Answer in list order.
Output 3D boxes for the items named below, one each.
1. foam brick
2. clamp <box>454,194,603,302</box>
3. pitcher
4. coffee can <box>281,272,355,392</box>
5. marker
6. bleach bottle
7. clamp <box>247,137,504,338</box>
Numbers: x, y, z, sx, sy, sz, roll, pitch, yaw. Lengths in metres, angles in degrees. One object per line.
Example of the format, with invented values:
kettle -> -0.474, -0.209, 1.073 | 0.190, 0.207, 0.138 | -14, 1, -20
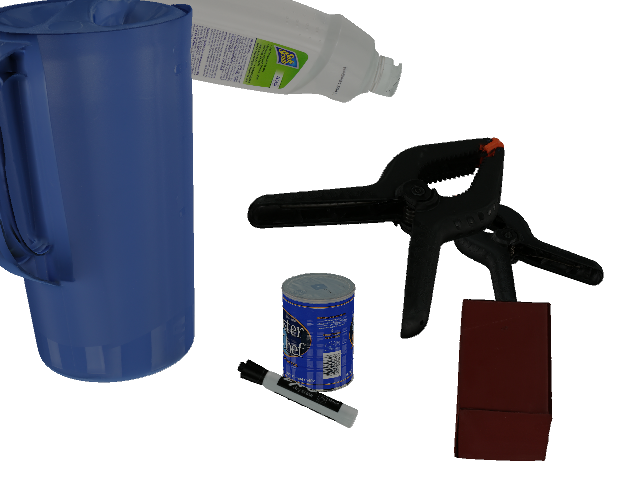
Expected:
foam brick -> 0.104, 0.079, 0.607 | 0.051, 0.078, 0.053 | 3, -40, 8
clamp -> 0.198, 0.008, 1.070 | 0.120, 0.039, 0.171 | -9, 44, -21
pitcher -> -0.149, -0.031, 0.692 | 0.149, 0.243, 0.145 | -8, 22, -16
coffee can -> -0.003, 0.128, 1.505 | 0.103, 0.140, 0.103 | 0, 19, 0
marker -> -0.023, 0.143, 1.005 | 0.121, 0.020, 0.020 | 23, 5, 12
bleach bottle -> -0.060, -0.159, 0.859 | 0.250, 0.068, 0.103 | 15, -29, -7
clamp -> 0.074, -0.016, 0.796 | 0.209, 0.036, 0.165 | -27, 53, -29
